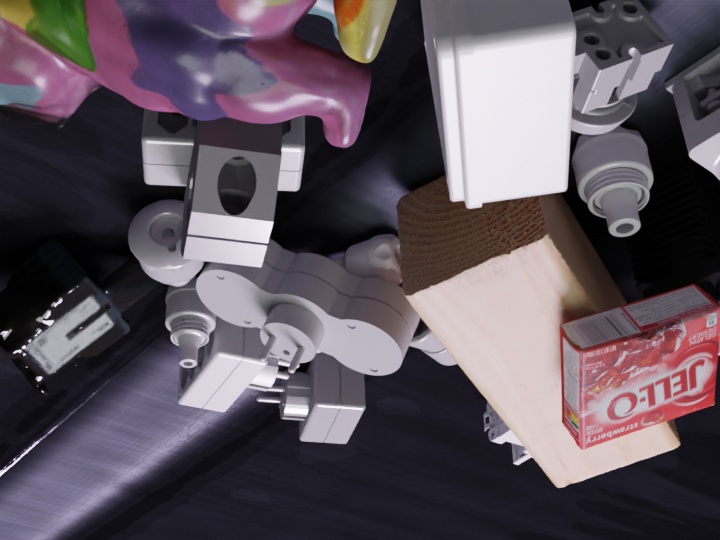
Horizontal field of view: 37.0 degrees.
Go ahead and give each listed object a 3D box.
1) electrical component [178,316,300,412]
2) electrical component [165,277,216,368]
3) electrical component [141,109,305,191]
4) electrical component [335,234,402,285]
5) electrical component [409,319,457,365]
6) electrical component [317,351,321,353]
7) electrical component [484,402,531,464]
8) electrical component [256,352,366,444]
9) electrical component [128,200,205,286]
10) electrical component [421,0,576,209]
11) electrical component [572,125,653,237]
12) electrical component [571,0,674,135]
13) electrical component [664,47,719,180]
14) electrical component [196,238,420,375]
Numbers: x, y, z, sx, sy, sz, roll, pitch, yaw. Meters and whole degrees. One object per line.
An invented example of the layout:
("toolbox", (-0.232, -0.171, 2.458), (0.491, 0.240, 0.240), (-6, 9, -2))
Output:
("electrical component", (-0.083, 0.066, 0.782), (0.076, 0.047, 0.083), (14, 143, -23))
("electrical component", (-0.114, 0.036, 0.722), (0.035, 0.061, 0.035), (-2, 146, -1))
("electrical component", (-0.075, -0.063, 0.590), (0.083, 0.047, 0.075), (2, 146, -7))
("electrical component", (0.000, 0.000, 0.700), (0.061, 0.035, 0.035), (-19, 143, 28))
("electrical component", (0.053, 0.042, 0.762), (0.044, 0.044, 0.065), (-20, 147, 24))
("electrical component", (-0.014, 0.032, 0.738), (0.055, 0.048, 0.066), (-2, 147, -14))
("electrical component", (0.141, 0.124, 0.889), (0.064, 0.042, 0.081), (19, 140, -23))
("electrical component", (-0.041, 0.098, 0.832), (0.077, 0.047, 0.065), (6, 145, -12))
("electrical component", (-0.116, -0.011, 0.669), (0.048, 0.048, 0.062), (-1, 153, -3))
("electrical component", (0.059, -0.103, 0.484), (0.056, 0.108, 0.108), (-8, 146, 3))
("electrical component", (0.145, -0.049, 0.611), (0.043, 0.062, 0.043), (-2, 146, -1))
("electrical component", (0.121, -0.101, 0.542), (0.066, 0.048, 0.055), (-22, 154, -18))
("electrical component", (0.273, -0.069, 0.591), (0.186, 0.060, 0.105), (24, 138, -34))
("electrical component", (-0.038, 0.032, 0.668), (0.138, 0.073, 0.052), (20, 141, 7))
